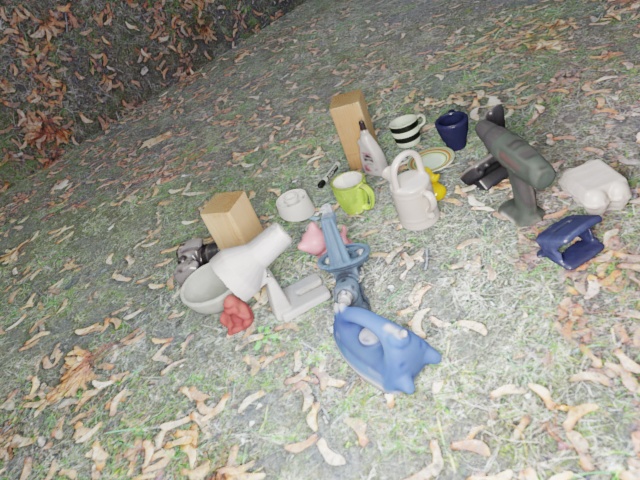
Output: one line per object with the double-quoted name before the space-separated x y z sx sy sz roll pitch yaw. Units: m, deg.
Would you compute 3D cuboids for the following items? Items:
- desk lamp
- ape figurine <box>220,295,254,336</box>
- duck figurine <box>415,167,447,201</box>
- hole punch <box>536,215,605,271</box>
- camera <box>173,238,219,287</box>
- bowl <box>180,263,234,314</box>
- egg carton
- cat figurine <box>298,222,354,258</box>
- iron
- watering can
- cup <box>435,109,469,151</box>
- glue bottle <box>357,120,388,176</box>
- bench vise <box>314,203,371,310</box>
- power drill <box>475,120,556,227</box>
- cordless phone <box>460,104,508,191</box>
"desk lamp" -0.111 0.075 1.261 0.203 0.214 0.117 -28 35 -8
"ape figurine" -0.192 0.162 1.297 0.077 0.092 0.076 7 44 36
"duck figurine" 0.265 -0.148 1.463 0.104 0.086 0.078 6 43 35
"hole punch" 0.492 -0.009 1.140 0.109 0.091 0.100 -31 35 -12
"camera" -0.304 0.050 1.505 0.136 0.101 0.143 -14 35 13
"bowl" -0.250 0.125 1.396 0.167 0.075 0.167 -15 35 11
"egg carton" 0.596 -0.114 1.243 0.107 0.069 0.150 -22 34 2
"cat figurine" 0.013 0.005 1.371 0.127 0.118 0.067 -20 34 4
"iron" 0.092 0.177 1.072 0.119 0.142 0.257 -41 38 -25
"watering can" 0.211 -0.127 1.369 0.172 0.194 0.101 11 47 39
"cup" 0.375 -0.306 1.606 0.091 0.095 0.118 -10 36 18
"glue bottle" 0.138 -0.260 1.610 0.077 0.173 0.037 15 49 42
"bench vise" 0.055 0.041 1.208 0.121 0.220 0.207 -25 34 -2
"power drill" 0.425 -0.142 1.254 0.075 0.209 0.229 -28 35 -7
"cordless phone" 0.406 -0.230 1.405 0.148 0.185 0.093 -35 36 -17
